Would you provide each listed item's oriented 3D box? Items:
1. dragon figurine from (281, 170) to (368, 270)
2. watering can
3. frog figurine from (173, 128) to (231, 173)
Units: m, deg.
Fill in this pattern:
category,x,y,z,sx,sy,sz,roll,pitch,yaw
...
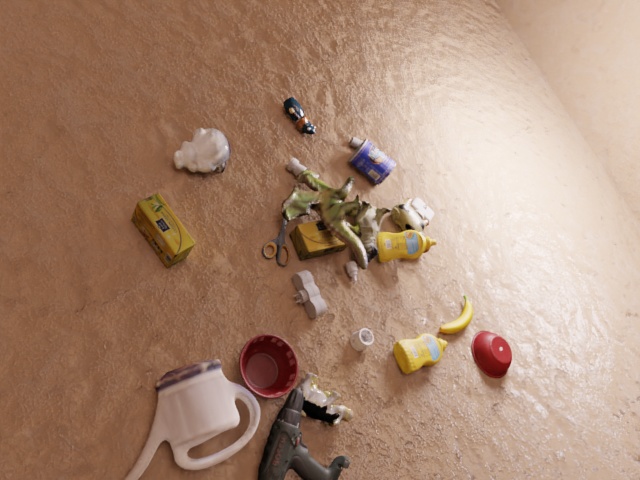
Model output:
category,x,y,z,sx,sy,sz,roll,pitch,yaw
dragon figurine,0.005,-0.078,1.551,0.243,0.119,0.420,-1,46,-6
watering can,-0.306,0.399,1.136,0.350,0.102,0.227,-15,70,-27
frog figurine,-0.347,-0.262,1.506,0.160,0.122,0.138,-5,84,-46
